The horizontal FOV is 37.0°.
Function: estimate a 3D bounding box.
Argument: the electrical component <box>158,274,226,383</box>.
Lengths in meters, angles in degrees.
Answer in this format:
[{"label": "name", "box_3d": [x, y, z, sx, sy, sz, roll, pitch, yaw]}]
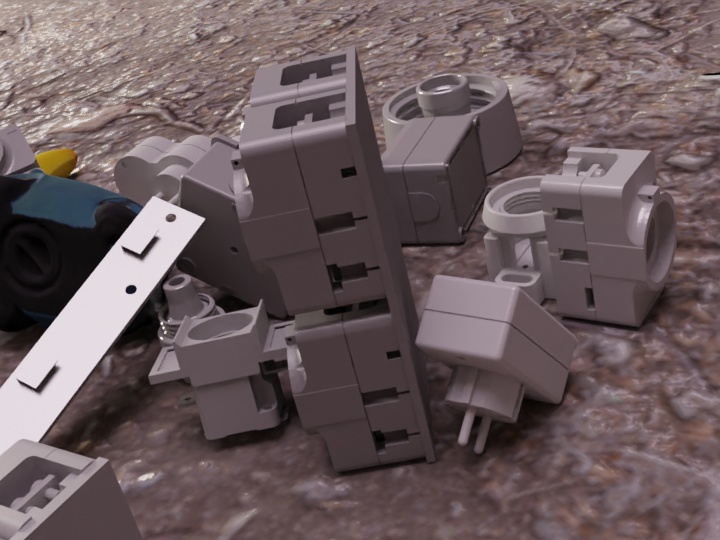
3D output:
[{"label": "electrical component", "box_3d": [-0.101, 0.033, 0.649, 0.043, 0.062, 0.043, -11, 29, 6]}]

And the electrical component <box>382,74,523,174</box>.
[{"label": "electrical component", "box_3d": [0.069, -0.118, 0.839, 0.108, 0.060, 0.108, -11, 29, 6]}]

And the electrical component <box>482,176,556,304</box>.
[{"label": "electrical component", "box_3d": [0.106, -0.021, 0.657, 0.058, 0.057, 0.078, 6, 35, 32]}]

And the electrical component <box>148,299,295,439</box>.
[{"label": "electrical component", "box_3d": [-0.070, 0.056, 0.592, 0.081, 0.063, 0.042, -12, 18, 5]}]

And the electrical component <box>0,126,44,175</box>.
[{"label": "electrical component", "box_3d": [-0.321, -0.027, 0.804, 0.186, 0.060, 0.105, -27, 55, -15]}]

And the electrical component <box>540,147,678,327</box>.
[{"label": "electrical component", "box_3d": [0.142, -0.019, 0.603, 0.056, 0.089, 0.050, 8, 36, 34]}]

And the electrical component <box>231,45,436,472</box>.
[{"label": "electrical component", "box_3d": [-0.011, -0.003, 0.544, 0.060, 0.186, 0.105, -11, 29, 6]}]

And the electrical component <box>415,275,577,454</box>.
[{"label": "electrical component", "box_3d": [0.065, 0.053, 0.538, 0.047, 0.083, 0.075, 8, 74, 34]}]

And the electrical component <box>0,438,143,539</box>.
[{"label": "electrical component", "box_3d": [-0.160, 0.152, 0.439, 0.062, 0.089, 0.150, 7, 36, 34]}]

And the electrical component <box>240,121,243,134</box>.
[{"label": "electrical component", "box_3d": [-0.065, -0.104, 0.892, 0.077, 0.044, 0.079, 4, 34, 30]}]

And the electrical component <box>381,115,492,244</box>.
[{"label": "electrical component", "box_3d": [0.051, -0.067, 0.758, 0.061, 0.061, 0.096, 0, 32, 24]}]

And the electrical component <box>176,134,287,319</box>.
[{"label": "electrical component", "box_3d": [-0.069, -0.026, 0.687, 0.100, 0.099, 0.048, 24, 46, 12]}]

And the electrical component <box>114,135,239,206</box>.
[{"label": "electrical component", "box_3d": [-0.140, -0.068, 0.854, 0.138, 0.052, 0.073, 3, 33, 28]}]
